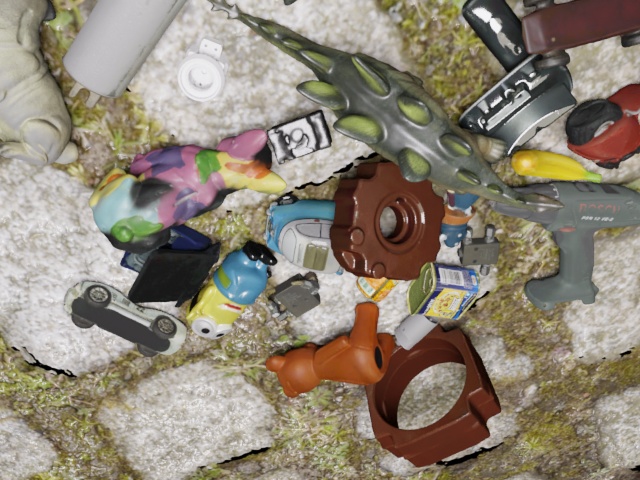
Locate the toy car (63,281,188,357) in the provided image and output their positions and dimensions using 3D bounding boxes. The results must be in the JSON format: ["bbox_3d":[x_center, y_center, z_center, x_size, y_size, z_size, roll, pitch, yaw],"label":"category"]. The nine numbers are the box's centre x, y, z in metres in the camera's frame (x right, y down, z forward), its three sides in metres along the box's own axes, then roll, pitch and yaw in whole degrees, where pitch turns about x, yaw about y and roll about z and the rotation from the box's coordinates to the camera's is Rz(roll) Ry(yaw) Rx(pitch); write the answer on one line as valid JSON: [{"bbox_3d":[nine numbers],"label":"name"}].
[{"bbox_3d":[-0.319,0.130,0.882,0.201,0.056,0.073,30,123,-19],"label":"toy car"}]

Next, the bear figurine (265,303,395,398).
[{"bbox_3d":[0.017,0.199,0.924,0.196,0.132,0.120,-14,123,27],"label":"bear figurine"}]

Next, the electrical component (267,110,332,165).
[{"bbox_3d":[-0.022,-0.135,0.696,0.075,0.119,0.047,-17,105,10],"label":"electrical component"}]

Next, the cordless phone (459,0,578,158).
[{"bbox_3d":[0.222,-0.212,0.689,0.146,0.089,0.184,-39,105,22],"label":"cordless phone"}]

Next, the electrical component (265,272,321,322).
[{"bbox_3d":[-0.043,0.094,0.877,0.102,0.045,0.078,-26,119,13],"label":"electrical component"}]

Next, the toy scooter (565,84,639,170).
[{"bbox_3d":[0.433,-0.157,0.726,0.184,0.075,0.135,-39,118,15],"label":"toy scooter"}]

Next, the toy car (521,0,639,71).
[{"bbox_3d":[0.317,-0.259,0.634,0.202,0.053,0.089,-19,105,-15],"label":"toy car"}]

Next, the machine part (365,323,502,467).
[{"bbox_3d":[0.183,0.257,0.901,0.201,0.201,0.087,-33,121,17],"label":"machine part"}]

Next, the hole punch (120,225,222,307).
[{"bbox_3d":[-0.232,0.031,0.815,0.115,0.092,0.142,9,125,-45],"label":"hole punch"}]

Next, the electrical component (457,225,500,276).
[{"bbox_3d":[0.252,0.019,0.858,0.063,0.021,0.093,-5,123,0],"label":"electrical component"}]

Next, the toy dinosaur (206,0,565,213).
[{"bbox_3d":[0.071,-0.159,0.634,0.472,0.198,0.105,34,107,14],"label":"toy dinosaur"}]

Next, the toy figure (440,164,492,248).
[{"bbox_3d":[0.208,-0.058,0.787,0.064,0.058,0.154,10,126,-2],"label":"toy figure"}]

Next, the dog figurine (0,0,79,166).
[{"bbox_3d":[-0.345,-0.202,0.648,0.172,0.121,0.190,24,105,-45],"label":"dog figurine"}]

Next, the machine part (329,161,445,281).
[{"bbox_3d":[0.098,-0.025,0.747,0.179,0.056,0.179,-1,92,-30],"label":"machine part"}]

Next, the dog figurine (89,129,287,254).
[{"bbox_3d":[-0.158,-0.071,0.695,0.219,0.191,0.108,-11,117,22],"label":"dog figurine"}]

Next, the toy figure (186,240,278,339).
[{"bbox_3d":[-0.140,0.079,0.844,0.082,0.089,0.180,33,107,-14],"label":"toy figure"}]

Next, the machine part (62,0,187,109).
[{"bbox_3d":[-0.225,-0.253,0.628,0.079,0.079,0.243,35,116,-22],"label":"machine part"}]

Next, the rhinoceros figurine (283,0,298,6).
[{"bbox_3d":[-0.083,-0.342,0.581,0.190,0.073,0.112,38,112,-23],"label":"rhinoceros figurine"}]

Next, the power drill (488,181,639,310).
[{"bbox_3d":[0.366,0.004,0.828,0.232,0.086,0.207,-7,115,-2],"label":"power drill"}]

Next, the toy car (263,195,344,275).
[{"bbox_3d":[-0.002,-0.002,0.785,0.162,0.103,0.109,8,121,-10],"label":"toy car"}]
